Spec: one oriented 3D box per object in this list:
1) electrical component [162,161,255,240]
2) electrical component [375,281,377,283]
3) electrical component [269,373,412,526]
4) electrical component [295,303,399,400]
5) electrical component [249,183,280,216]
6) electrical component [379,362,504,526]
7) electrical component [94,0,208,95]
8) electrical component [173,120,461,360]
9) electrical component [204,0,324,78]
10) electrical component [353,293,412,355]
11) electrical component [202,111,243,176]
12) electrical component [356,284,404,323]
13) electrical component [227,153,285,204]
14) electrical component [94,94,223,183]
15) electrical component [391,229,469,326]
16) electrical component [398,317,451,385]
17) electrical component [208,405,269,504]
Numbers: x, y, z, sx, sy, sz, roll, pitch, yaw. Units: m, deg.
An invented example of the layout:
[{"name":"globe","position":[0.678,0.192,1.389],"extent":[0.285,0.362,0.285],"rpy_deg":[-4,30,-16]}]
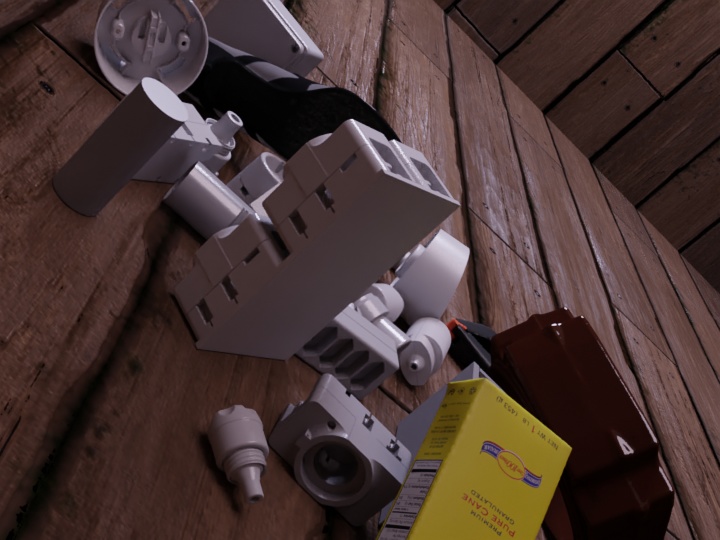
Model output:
[{"name":"electrical component","position":[-0.115,-0.045,0.870],"extent":[0.081,0.043,0.043],"rpy_deg":[43,21,-15]},{"name":"electrical component","position":[0.000,0.000,1.028],"extent":[0.040,0.040,0.078],"rpy_deg":[55,21,18]},{"name":"electrical component","position":[-0.013,0.127,0.750],"extent":[0.089,0.050,0.055],"rpy_deg":[45,20,-6]},{"name":"electrical component","position":[-0.015,0.051,0.891],"extent":[0.083,0.047,0.075],"rpy_deg":[38,22,-25]},{"name":"electrical component","position":[-0.075,-0.037,0.924],"extent":[0.048,0.066,0.055],"rpy_deg":[-40,98,-33]},{"name":"electrical component","position":[0.075,0.150,0.832],"extent":[0.062,0.089,0.150],"rpy_deg":[44,20,-10]},{"name":"electrical component","position":[-0.186,-0.208,0.953],"extent":[0.099,0.099,0.064],"rpy_deg":[35,17,-32]},{"name":"electrical component","position":[-0.035,-0.019,0.776],"extent":[0.105,0.186,0.060],"rpy_deg":[15,38,-56]},{"name":"electrical component","position":[-0.113,-0.226,1.115],"extent":[0.108,0.109,0.056],"rpy_deg":[52,18,12]},{"name":"electrical component","position":[0.012,0.054,0.945],"extent":[0.055,0.045,0.045],"rpy_deg":[52,20,11]},{"name":"electrical component","position":[-0.129,-0.111,0.937],"extent":[0.048,0.062,0.048],"rpy_deg":[40,21,-20]},{"name":"electrical component","position":[0.020,0.033,1.008],"extent":[0.040,0.040,0.078],"rpy_deg":[54,21,17]},{"name":"electrical component","position":[-0.086,-0.073,0.976],"extent":[0.055,0.047,0.055],"rpy_deg":[41,21,-19]},{"name":"electrical component","position":[-0.165,-0.109,0.876],"extent":[0.055,0.050,0.089],"rpy_deg":[54,21,15]},{"name":"electrical component","position":[0.070,0.011,1.075],"extent":[0.064,0.099,0.099],"rpy_deg":[41,20,-1]},{"name":"electrical component","position":[0.057,0.076,0.999],"extent":[0.043,0.043,0.081],"rpy_deg":[47,20,-2]},{"name":"electrical component","position":[-0.073,0.117,0.671],"extent":[0.035,0.035,0.061],"rpy_deg":[27,31,-45]}]
